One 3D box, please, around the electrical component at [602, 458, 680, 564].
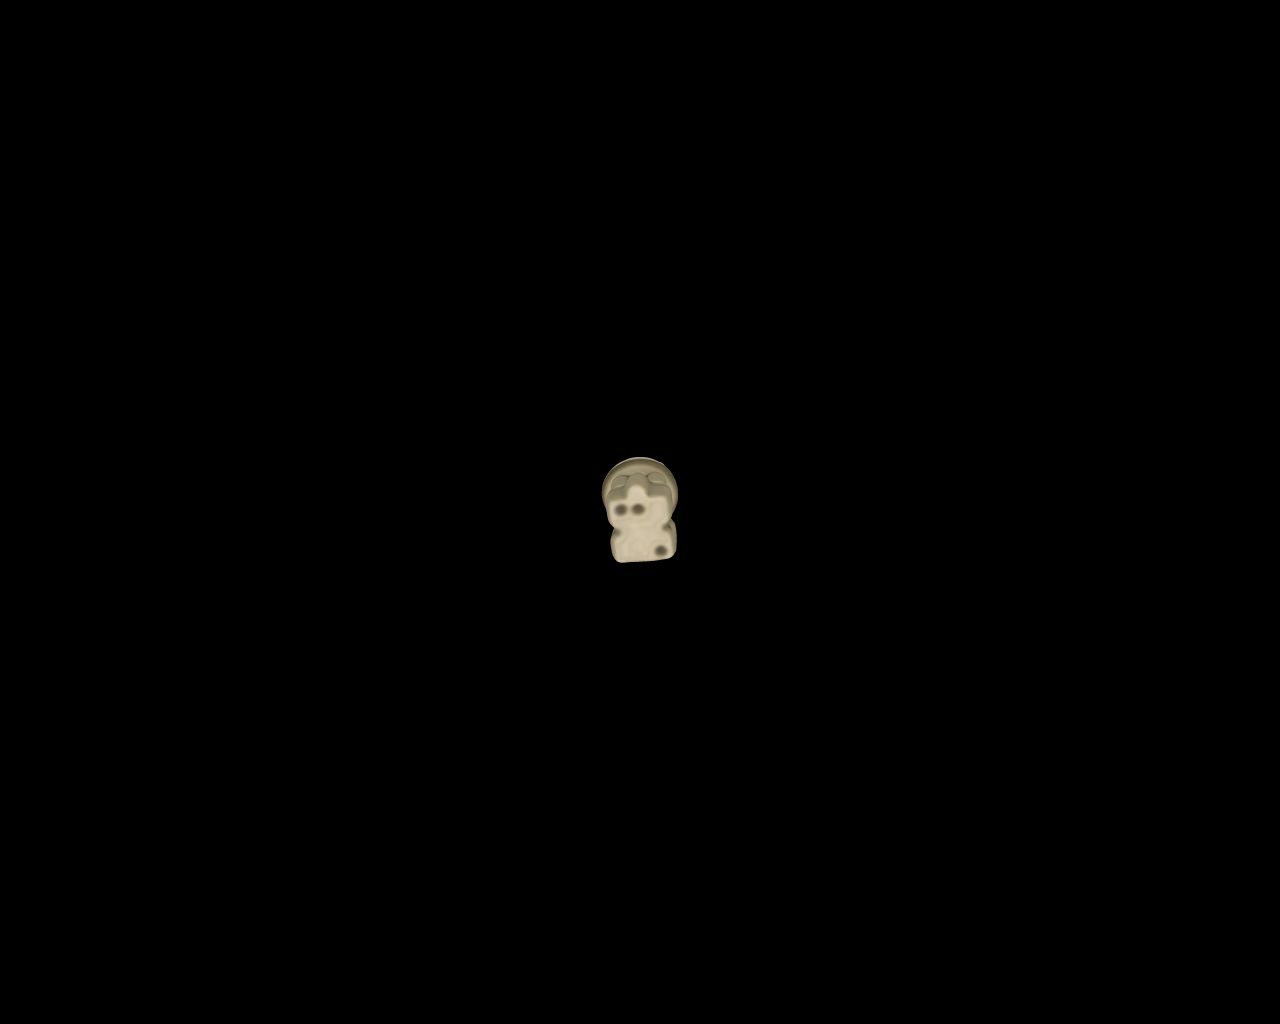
[{"bbox_3d":[0.001,-0.003,0.650,0.048,0.066,0.055,-4,28,2],"label":"electrical component"}]
